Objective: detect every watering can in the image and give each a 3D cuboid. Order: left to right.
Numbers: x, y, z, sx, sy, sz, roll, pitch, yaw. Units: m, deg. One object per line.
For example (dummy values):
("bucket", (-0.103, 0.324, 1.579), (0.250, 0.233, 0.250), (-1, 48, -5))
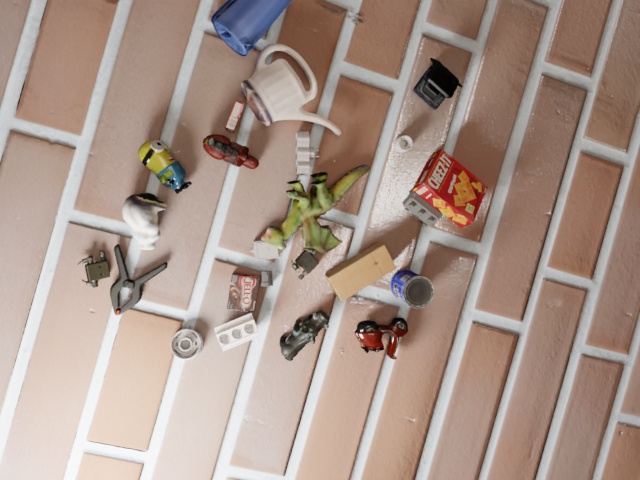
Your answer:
("watering can", (-0.098, -0.428, 1.585), (0.225, 0.104, 0.346), (-33, 97, -6))

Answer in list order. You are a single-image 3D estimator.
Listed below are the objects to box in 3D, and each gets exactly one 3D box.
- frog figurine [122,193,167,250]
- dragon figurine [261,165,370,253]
("frog figurine", (-0.531, -0.052, 1.528), (0.138, 0.123, 0.158), (24, 100, 22))
("dragon figurine", (0.005, -0.082, 1.623), (0.413, 0.123, 0.240), (-17, 106, -22))
